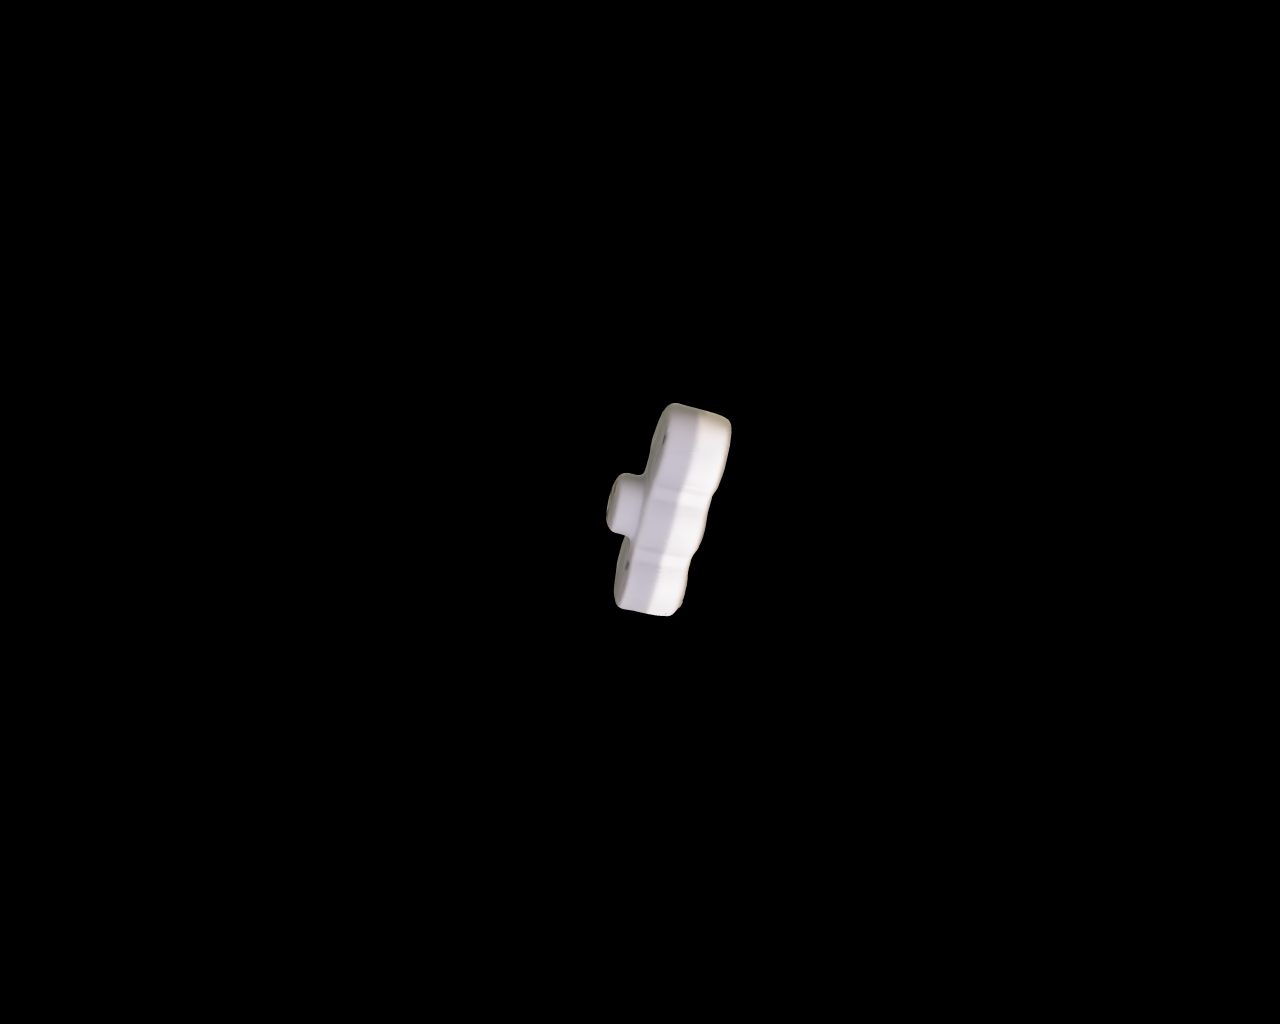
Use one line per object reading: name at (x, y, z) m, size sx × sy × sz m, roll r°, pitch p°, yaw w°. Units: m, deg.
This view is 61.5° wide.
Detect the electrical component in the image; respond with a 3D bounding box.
electrical component at (0.001, -0.003, 0.650) m, size 0.074 × 0.138 × 0.052 m, roll 13°, pitch 28°, yaw -7°
